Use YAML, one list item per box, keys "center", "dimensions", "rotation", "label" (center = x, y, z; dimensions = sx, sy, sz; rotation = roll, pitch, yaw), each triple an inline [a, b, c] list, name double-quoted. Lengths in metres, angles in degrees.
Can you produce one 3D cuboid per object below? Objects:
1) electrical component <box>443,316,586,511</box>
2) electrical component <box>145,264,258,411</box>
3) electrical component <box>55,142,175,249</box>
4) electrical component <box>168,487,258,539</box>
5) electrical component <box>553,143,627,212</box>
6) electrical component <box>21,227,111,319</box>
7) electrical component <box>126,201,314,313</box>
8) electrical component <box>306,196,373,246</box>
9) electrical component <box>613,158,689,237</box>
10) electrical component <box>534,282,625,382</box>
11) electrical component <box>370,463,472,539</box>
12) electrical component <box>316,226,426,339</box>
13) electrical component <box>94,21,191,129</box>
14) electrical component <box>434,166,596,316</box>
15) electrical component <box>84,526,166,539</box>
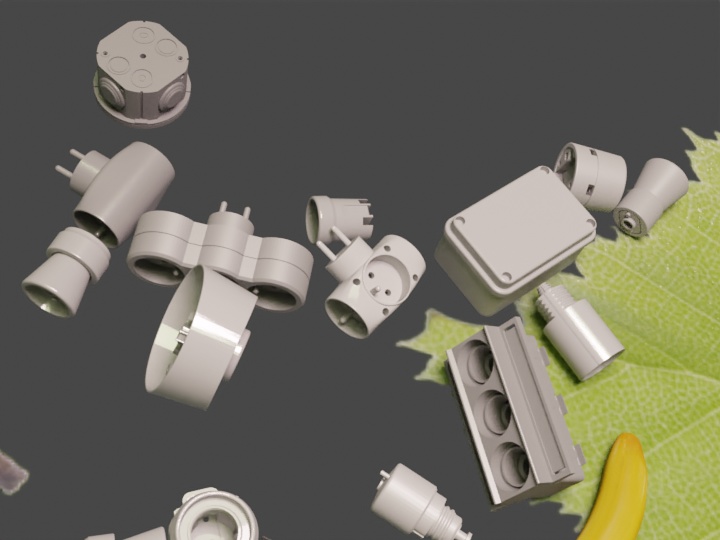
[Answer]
- center: [0.117, 0.107, 0.801]
  dimensions: [0.063, 0.079, 0.121]
  rotation: [8, 56, -42]
  label: "electrical component"
- center: [-0.115, 0.049, 0.770]
  dimensions: [0.064, 0.099, 0.099]
  rotation: [25, 60, -5]
  label: "electrical component"
- center: [-0.200, -0.067, 0.843]
  dimensions: [0.079, 0.044, 0.077]
  rotation: [30, 60, 5]
  label: "electrical component"
- center: [-0.099, 0.182, 0.723]
  dimensions: [0.058, 0.057, 0.078]
  rotation: [-10, 65, -17]
  label: "electrical component"
- center: [0.198, -0.078, 0.928]
  dimensions: [0.047, 0.055, 0.055]
  rotation: [10, 61, -11]
  label: "electrical component"
- center: [-0.218, 0.002, 0.802]
  dimensions: [0.045, 0.045, 0.055]
  rotation: [27, 60, 3]
  label: "electrical component"
- center: [-0.104, -0.020, 0.833]
  dimensions: [0.138, 0.052, 0.073]
  rotation: [13, 60, -5]
  label: "electrical component"
- center: [-0.017, -0.040, 0.871]
  dimensions: [0.046, 0.040, 0.040]
  rotation: [-2, 63, -19]
  label: "electrical component"
- center: [0.251, -0.060, 0.937]
  dimensions: [0.044, 0.044, 0.065]
  rotation: [39, 67, 10]
  label: "electrical component"
- center: [0.170, 0.044, 0.862]
  dimensions: [0.043, 0.043, 0.081]
  rotation: [-28, 71, -24]
  label: "electrical component"
- center: [0.044, 0.172, 0.768]
  dimensions: [0.078, 0.040, 0.040]
  rotation: [32, 61, 6]
  label: "electrical component"
- center: [0.000, 0.000, 0.843]
  dimensions: [0.079, 0.044, 0.077]
  rotation: [46, 61, -6]
  label: "electrical component"
- center: [-0.181, -0.162, 0.894]
  dimensions: [0.080, 0.051, 0.080]
  rotation: [5, 61, -9]
  label: "electrical component"
- center: [0.128, -0.025, 0.882]
  dimensions: [0.113, 0.057, 0.078]
  rotation: [-30, 72, -24]
  label: "electrical component"
- center: [-0.155, 0.196, 0.711]
  dimensions: [0.055, 0.045, 0.045]
  rotation: [-5, 63, -14]
  label: "electrical component"
